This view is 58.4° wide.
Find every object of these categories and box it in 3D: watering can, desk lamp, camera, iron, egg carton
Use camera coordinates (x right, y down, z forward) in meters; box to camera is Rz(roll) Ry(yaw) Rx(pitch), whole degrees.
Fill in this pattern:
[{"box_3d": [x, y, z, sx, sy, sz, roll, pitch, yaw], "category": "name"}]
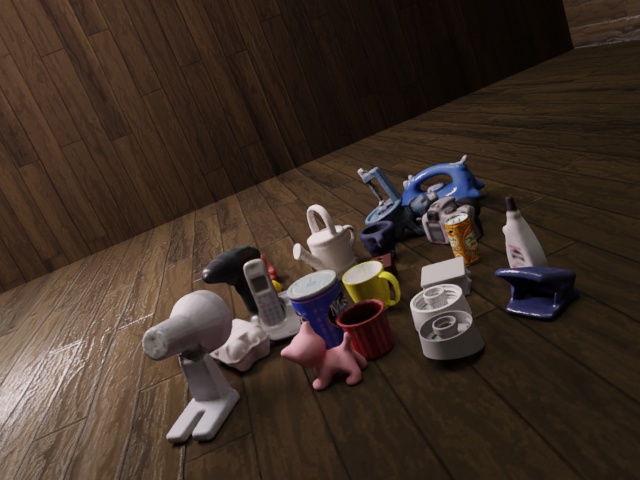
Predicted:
[{"box_3d": [0.015, 0.005, 1.444, 0.100, 0.194, 0.173, -8, 22, 39], "category": "watering can"}, {"box_3d": [-0.231, 0.222, 1.052, 0.117, 0.214, 0.203, -15, 18, 22], "category": "desk lamp"}, {"box_3d": [0.339, -0.062, 1.405, 0.137, 0.101, 0.142, -31, 19, -28], "category": "camera"}, {"box_3d": [0.320, -0.144, 1.609, 0.257, 0.141, 0.119, -13, 19, 27], "category": "iron"}, {"box_3d": [-0.177, 0.224, 1.227, 0.107, 0.069, 0.149, -33, 20, -32], "category": "egg carton"}]

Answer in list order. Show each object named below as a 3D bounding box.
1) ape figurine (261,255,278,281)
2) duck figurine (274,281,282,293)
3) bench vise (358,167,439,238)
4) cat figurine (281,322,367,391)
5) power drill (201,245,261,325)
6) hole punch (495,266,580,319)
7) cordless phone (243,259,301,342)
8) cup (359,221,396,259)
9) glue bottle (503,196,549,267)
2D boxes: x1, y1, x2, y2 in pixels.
[{"box_3d": [-0.158, 0.085, 1.593, 0.077, 0.092, 0.076, -8, 22, 39], "category": "ape figurine"}, {"box_3d": [-0.156, 0.112, 1.516, 0.104, 0.086, 0.078, -7, 22, 40], "category": "duck figurine"}, {"box_3d": [0.198, -0.109, 1.520, 0.207, 0.220, 0.121, -23, 17, -3], "category": "bench vise"}, {"box_3d": [0.004, 0.197, 1.002, 0.127, 0.118, 0.067, -16, 18, 19], "category": "cat figurine"}, {"box_3d": [-0.179, 0.115, 1.326, 0.075, 0.209, 0.230, -16, 18, 19], "category": "power drill"}, {"box_3d": [0.369, 0.071, 0.977, 0.101, 0.091, 0.108, -32, 19, -29], "category": "hole punch"}, {"box_3d": [-0.077, 0.116, 1.234, 0.147, 0.185, 0.094, -21, 17, 4], "category": "cordless phone"}, {"box_3d": [0.154, 0.015, 1.413, 0.091, 0.095, 0.117, -21, 17, 4], "category": "cup"}, {"box_3d": [0.370, -0.002, 1.058, 0.037, 0.173, 0.078, -28, 18, -18], "category": "glue bottle"}]
